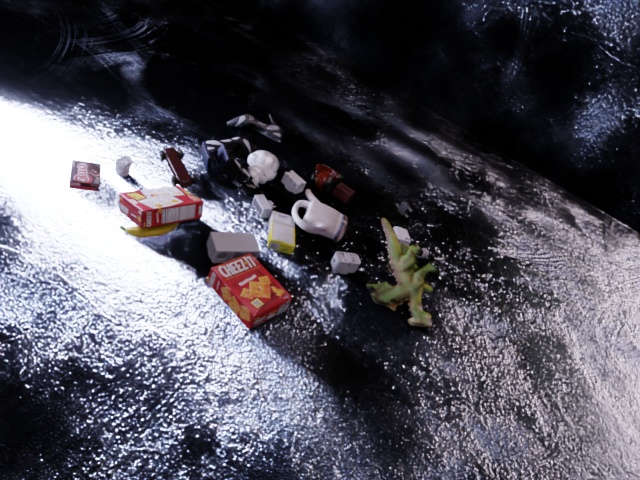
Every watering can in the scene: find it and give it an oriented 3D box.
[{"bbox_3d":[0.006,-0.101,2.006,0.224,0.102,0.354,26,26,-4],"label":"watering can"}]

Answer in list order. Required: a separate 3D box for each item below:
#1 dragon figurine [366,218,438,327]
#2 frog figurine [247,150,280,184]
[{"bbox_3d":[0.273,0.132,1.834,0.245,0.120,0.414,-32,73,-25],"label":"dragon figurine"},{"bbox_3d":[-0.239,-0.293,2.073,0.137,0.121,0.161,50,25,-1],"label":"frog figurine"}]
